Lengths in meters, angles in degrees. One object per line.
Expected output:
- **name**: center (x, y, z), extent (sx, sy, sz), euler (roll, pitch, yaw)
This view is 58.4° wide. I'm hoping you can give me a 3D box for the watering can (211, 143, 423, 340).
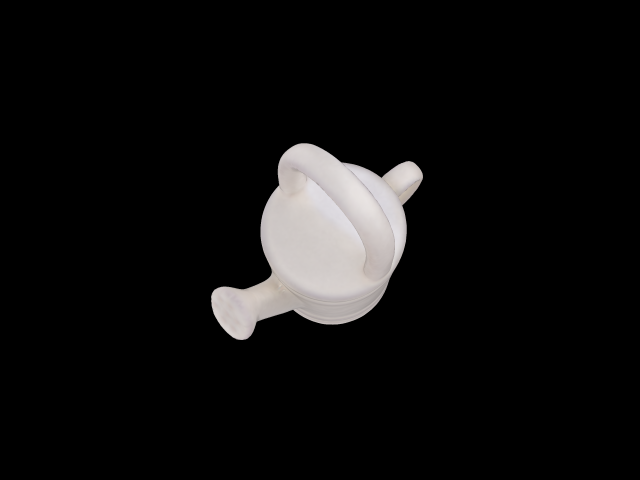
- **watering can**: center (0.005, 0.003, 0.400), extent (0.101, 0.194, 0.173), euler (26, 76, 8)
